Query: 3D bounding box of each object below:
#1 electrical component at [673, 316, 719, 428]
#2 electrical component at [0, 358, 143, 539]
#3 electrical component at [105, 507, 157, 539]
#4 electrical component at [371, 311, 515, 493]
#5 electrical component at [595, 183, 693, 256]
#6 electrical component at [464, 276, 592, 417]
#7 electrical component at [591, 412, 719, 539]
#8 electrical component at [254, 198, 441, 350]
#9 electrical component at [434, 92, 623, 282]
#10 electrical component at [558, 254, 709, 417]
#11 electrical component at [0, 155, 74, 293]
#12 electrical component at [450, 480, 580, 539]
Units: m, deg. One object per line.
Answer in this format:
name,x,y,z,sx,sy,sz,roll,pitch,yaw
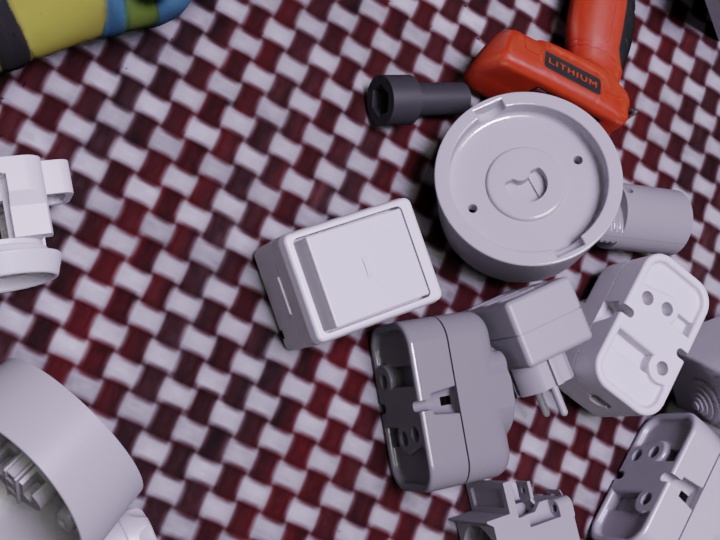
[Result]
electrical component,0.251,0.062,0.672,0.100,0.100,0.048,-20,106,-12
electrical component,-0.153,0.092,0.505,0.099,0.099,0.064,48,61,-9
electrical component,-0.133,0.145,0.537,0.061,0.035,0.035,-21,90,-22
electrical component,0.049,0.074,0.615,0.059,0.054,0.095,-7,85,-24
electrical component,0.166,-0.034,0.688,0.081,0.043,0.043,5,80,-22
electrical component,0.102,0.051,0.635,0.047,0.066,0.076,-22,90,-25
electrical component,0.196,0.144,0.667,0.059,0.054,0.095,39,69,-13
electrical component,0.000,0.000,0.602,0.096,0.061,0.061,-19,89,-25
electrical component,0.097,-0.044,0.644,0.108,0.060,0.108,0,72,1
electrical component,0.164,0.042,0.667,0.054,0.059,0.095,37,70,-14
electrical component,-0.180,-0.020,0.531,0.078,0.058,0.057,-9,82,-24
electrical component,0.094,0.159,0.628,0.064,0.042,0.081,-11,87,-26
